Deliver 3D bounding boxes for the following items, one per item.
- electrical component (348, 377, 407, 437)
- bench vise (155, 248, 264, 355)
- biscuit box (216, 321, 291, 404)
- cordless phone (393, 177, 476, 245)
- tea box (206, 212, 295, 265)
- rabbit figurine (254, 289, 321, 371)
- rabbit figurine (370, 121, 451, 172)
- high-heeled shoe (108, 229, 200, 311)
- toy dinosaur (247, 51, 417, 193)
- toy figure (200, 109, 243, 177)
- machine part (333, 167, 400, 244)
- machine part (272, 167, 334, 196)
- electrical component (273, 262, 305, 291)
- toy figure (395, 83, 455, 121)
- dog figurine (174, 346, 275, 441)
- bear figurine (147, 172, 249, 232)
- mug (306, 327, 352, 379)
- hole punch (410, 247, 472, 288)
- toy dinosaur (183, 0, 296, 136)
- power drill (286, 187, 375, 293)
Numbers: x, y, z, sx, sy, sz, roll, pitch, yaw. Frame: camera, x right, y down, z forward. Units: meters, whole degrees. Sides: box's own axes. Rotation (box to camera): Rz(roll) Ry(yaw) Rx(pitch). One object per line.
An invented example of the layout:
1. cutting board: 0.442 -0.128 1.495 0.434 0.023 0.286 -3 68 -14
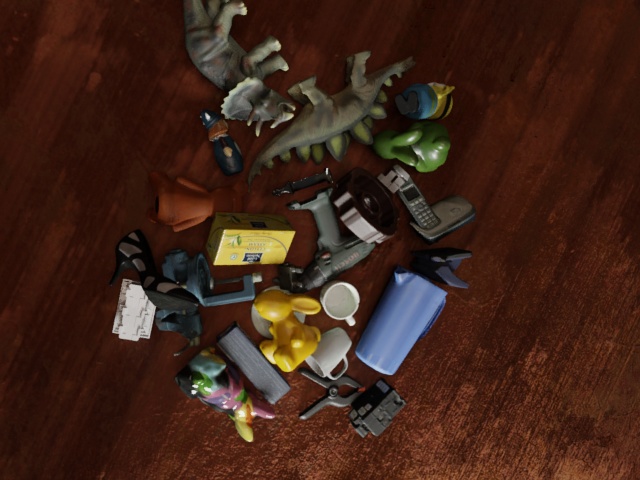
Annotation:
1. electrical component: 0.131 0.401 1.281 0.134 0.115 0.058 -43 97 -5
2. bench vise: -0.241 0.121 1.172 0.241 0.129 0.223 -9 86 2
3. biscuit box: -0.153 0.283 1.239 0.063 0.059 0.202 -40 101 -8
4. cordless phone: 0.270 -0.092 1.294 0.147 0.088 0.184 -30 81 -7
5. tea box: -0.151 -0.002 1.168 0.169 0.068 0.098 -1 128 -32
6. rabbit figurine: -0.073 0.180 1.195 0.162 0.122 0.173 -33 102 -12
7. rabbit figurine: 0.203 -0.209 1.235 0.170 0.159 0.121 0 105 -2
8. high-heeled shoe: -0.331 0.058 1.122 0.249 0.086 0.145 13 59 18
9. toy dinosaur: 0.014 -0.275 1.208 0.471 0.105 0.198 -28 104 0
10. toy figure: -0.217 -0.217 1.184 0.058 0.064 0.154 -26 97 -44
11. machine part: 0.106 -0.075 1.217 0.179 0.179 0.056 45 127 -12
12. machine part: -0.039 -0.127 1.212 0.139 0.084 0.039 -18 89 3
13. electrical component: -0.073 0.082 1.222 0.021 0.094 0.063 -17 105 -47
14. toy figure: 0.239 -0.313 1.231 0.180 0.082 0.089 -27 136 -48
15. dog figurine: -0.202 0.340 1.180 0.219 0.191 0.108 43 79 3
16. bear figurine: -0.264 -0.085 1.171 0.196 0.132 0.120 -5 106 -31
17. mug: 0.028 0.265 1.265 0.107 0.081 0.109 -40 94 -20
18. hole punch: 0.288 0.067 1.282 0.116 0.142 0.092 -2 99 -23
19. toy dinosaur: -0.205 -0.398 1.149 0.404 0.131 0.192 44 85 -6
20. power drill: -0.003 -0.004 1.237 0.232 0.086 0.207 -25 95 0
